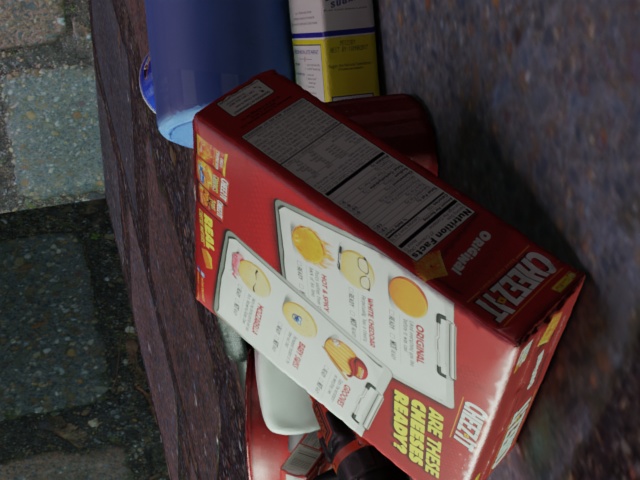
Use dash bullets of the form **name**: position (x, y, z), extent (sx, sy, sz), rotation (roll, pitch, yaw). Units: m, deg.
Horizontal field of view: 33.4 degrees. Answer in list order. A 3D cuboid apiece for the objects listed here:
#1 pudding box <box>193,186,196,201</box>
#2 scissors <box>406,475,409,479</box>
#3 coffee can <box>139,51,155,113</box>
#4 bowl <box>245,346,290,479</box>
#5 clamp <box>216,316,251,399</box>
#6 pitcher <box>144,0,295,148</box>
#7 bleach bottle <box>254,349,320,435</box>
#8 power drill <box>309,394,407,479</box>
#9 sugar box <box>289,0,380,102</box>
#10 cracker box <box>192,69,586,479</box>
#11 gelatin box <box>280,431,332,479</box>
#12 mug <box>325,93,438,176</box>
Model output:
- **pudding box**: position (-0.073, -0.057, 1.049), extent (0.114, 0.090, 0.039), rotation (123, 137, -68)
- **scissors**: position (0.038, 0.146, 0.901), extent (0.096, 0.016, 0.202), rotation (96, 159, -50)
- **coffee can**: position (-0.150, -0.190, 1.230), extent (0.140, 0.102, 0.103), rotation (-168, 69, -74)
- **bowl**: position (-0.043, 0.190, 1.112), extent (0.162, 0.055, 0.162), rotation (-2, -91, -89)
- **clamp**: position (-0.087, 0.107, 1.192), extent (0.210, 0.036, 0.164), rotation (70, -168, -76)
- **pitcher**: position (-0.086, -0.198, 0.856), extent (0.149, 0.145, 0.243), rotation (56, -151, -78)
- **bleach bottle**: position (-0.038, 0.096, 1.043), extent (0.251, 0.068, 0.102), rotation (-126, 29, -75)
- **power drill**: position (0.039, 0.108, 0.771), extent (0.188, 0.057, 0.184), rotation (102, 152, -42)
- **sugar box**: position (0.011, -0.127, 0.780), extent (0.093, 0.048, 0.176), rotation (-146, 52, -71)
- **cracker box**: position (0.025, 0.026, 0.596), extent (0.214, 0.072, 0.164), rotation (36, 145, 23)
- **gelatin box**: position (-0.004, 0.216, 0.987), extent (0.089, 0.030, 0.073), rotation (-46, -38, -52)
- **mug**: position (0.025, -0.042, 0.704), extent (0.093, 0.081, 0.117), rotation (-116, 23, -48)
